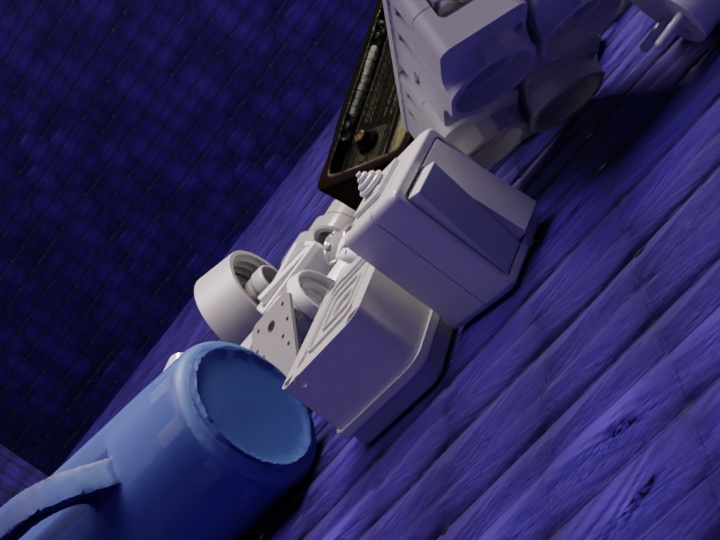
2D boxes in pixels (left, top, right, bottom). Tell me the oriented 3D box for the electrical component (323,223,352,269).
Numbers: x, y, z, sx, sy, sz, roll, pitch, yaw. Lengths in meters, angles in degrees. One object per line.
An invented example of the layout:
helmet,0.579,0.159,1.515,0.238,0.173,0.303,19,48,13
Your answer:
electrical component,0.002,-0.021,0.915,0.062,0.048,0.048,-35,19,43

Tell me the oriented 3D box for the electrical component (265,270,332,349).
electrical component,-0.045,0.038,0.887,0.057,0.058,0.078,-52,9,27

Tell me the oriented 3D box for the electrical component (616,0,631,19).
electrical component,0.175,-0.208,0.758,0.081,0.042,0.063,-51,13,18

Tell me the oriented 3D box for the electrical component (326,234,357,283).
electrical component,0.000,0.000,0.843,0.079,0.043,0.077,-55,9,-8

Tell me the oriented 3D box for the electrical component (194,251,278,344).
electrical component,-0.103,0.029,1.063,0.060,0.108,0.108,-43,12,20

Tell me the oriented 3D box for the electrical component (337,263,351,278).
electrical component,-0.003,0.024,0.785,0.040,0.040,0.046,-43,19,49

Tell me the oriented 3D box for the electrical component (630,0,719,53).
electrical component,0.161,-0.135,0.517,0.073,0.052,0.138,-53,9,1

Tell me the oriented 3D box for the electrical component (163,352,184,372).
electrical component,-0.123,0.125,0.810,0.057,0.078,0.113,-99,32,-48

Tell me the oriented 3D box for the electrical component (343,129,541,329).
electrical component,0.041,-0.027,0.572,0.061,0.096,0.061,-43,14,48

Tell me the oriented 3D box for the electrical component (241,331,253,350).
electrical component,-0.100,0.107,0.924,0.099,0.048,0.099,-48,10,28

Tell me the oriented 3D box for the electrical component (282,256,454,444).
electrical component,0.012,0.034,0.615,0.078,0.057,0.113,-47,11,33

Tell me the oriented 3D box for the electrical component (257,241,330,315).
electrical component,-0.054,0.024,0.967,0.096,0.061,0.062,-54,9,-4

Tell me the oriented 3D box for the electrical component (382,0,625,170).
electrical component,0.078,-0.119,0.591,0.105,0.060,0.186,-33,-16,-3

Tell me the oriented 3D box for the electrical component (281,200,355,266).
electrical component,-0.023,-0.035,1.059,0.073,0.052,0.138,-58,10,-31
